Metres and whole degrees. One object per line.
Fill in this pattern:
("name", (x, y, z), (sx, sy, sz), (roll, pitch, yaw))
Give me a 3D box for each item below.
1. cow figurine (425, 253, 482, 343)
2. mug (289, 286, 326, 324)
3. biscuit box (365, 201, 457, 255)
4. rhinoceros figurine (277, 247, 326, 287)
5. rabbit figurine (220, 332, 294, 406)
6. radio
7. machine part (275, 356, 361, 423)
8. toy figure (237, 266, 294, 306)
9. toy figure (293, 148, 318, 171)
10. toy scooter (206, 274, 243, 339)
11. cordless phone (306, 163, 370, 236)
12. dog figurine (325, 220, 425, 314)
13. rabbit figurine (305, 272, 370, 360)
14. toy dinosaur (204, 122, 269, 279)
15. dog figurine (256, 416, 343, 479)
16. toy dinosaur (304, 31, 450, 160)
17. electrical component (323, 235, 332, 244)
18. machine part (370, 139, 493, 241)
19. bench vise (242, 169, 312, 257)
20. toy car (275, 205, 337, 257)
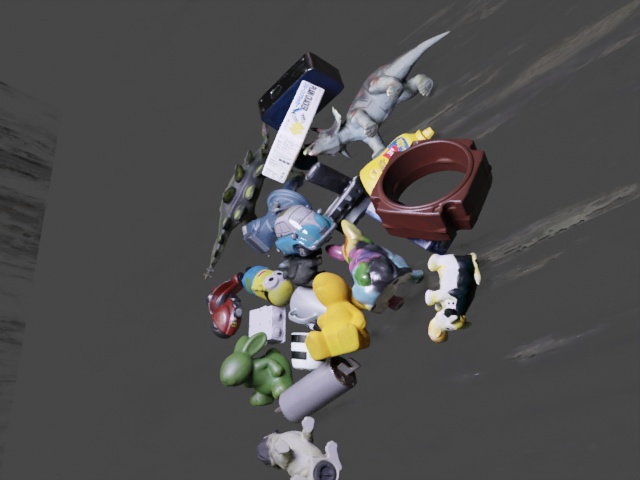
("cow figurine", (0.248, 0.106, 0.984), (0.098, 0.068, 0.167), (-6, 69, 38))
("mug", (-0.011, 0.153, 1.205), (0.107, 0.109, 0.080), (12, 117, 41))
("biscuit box", (0.185, -0.036, 1.113), (0.203, 0.062, 0.059), (37, 99, 47))
("rhinoceros figurine", (-0.043, 0.064, 1.263), (0.190, 0.112, 0.073), (-122, 20, -76))
("rabbit figurine", (-0.149, 0.292, 1.233), (0.121, 0.170, 0.159), (-20, 60, 39))
("radio", (-0.058, -0.394, 1.474), (0.229, 0.131, 0.073), (-38, 51, 30))
("machine part", (-0.006, 0.319, 1.144), (0.243, 0.079, 0.079), (-41, 48, 25))
("toy figure", (-0.135, 0.113, 1.364), (0.180, 0.089, 0.082), (7, 55, 49))
("toy figure", (-0.069, -0.226, 1.462), (0.155, 0.064, 0.057), (25, 99, 47))
("toy scooter", (-0.250, 0.171, 1.469), (0.135, 0.075, 0.184), (-50, 40, 16))
("cordless phone", (0.019, -0.095, 1.221), (0.146, 0.184, 0.089), (-50, 49, 18))
("dog figurine", (0.088, 0.046, 1.101), (0.219, 0.191, 0.108), (40, 110, 32))
("rabbit figurine", (0.046, 0.146, 1.105), (0.122, 0.162, 0.173), (-30, 76, 40))
("toy dinosaur", (-0.219, -0.110, 1.463), (0.198, 0.105, 0.471), (118, 169, -81))
("dog figurine", (-0.045, 0.469, 1.126), (0.172, 0.121, 0.190), (61, 149, 17))
("toy dinosaur", (0.132, -0.328, 1.266), (0.404, 0.131, 0.192), (-50, 44, 9))
("electrical component", (-0.003, -0.004, 1.296), (0.063, 0.094, 0.021), (-14, 101, 13))
("machine part", (0.212, -0.102, 1.035), (0.202, 0.087, 0.201), (8, 55, 36))
("bench vise", (-0.100, -0.080, 1.397), (0.224, 0.128, 0.240), (-29, 33, 47))
("toy car", (-0.047, -0.027, 1.195), (0.109, 0.102, 0.162), (-43, 20, -31))
